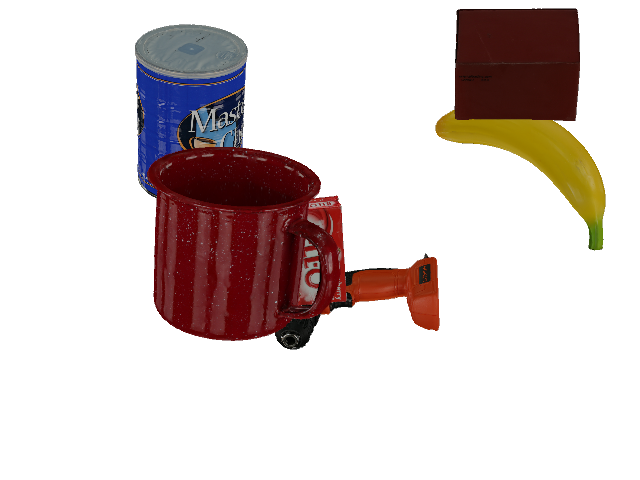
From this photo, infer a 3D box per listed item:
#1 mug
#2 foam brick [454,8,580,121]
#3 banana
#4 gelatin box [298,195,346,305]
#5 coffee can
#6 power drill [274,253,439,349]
[{"bbox_3d":[-0.039,0.005,0.581,0.117,0.081,0.093,19,27,27],"label":"mug"},{"bbox_3d":[0.124,-0.112,0.680,0.078,0.051,0.053,2,-37,9],"label":"foam brick"},{"bbox_3d":[0.166,-0.072,0.869,0.037,0.070,0.198,5,30,-43],"label":"banana"},{"bbox_3d":[-0.017,0.010,0.894,0.073,0.089,0.030,-5,23,-5],"label":"gelatin box"},{"bbox_3d":[-0.123,-0.119,1.012,0.103,0.140,0.103,4,35,-3],"label":"coffee can"},{"bbox_3d":[0.044,0.069,1.237,0.188,0.057,0.184,0,27,7],"label":"power drill"}]
